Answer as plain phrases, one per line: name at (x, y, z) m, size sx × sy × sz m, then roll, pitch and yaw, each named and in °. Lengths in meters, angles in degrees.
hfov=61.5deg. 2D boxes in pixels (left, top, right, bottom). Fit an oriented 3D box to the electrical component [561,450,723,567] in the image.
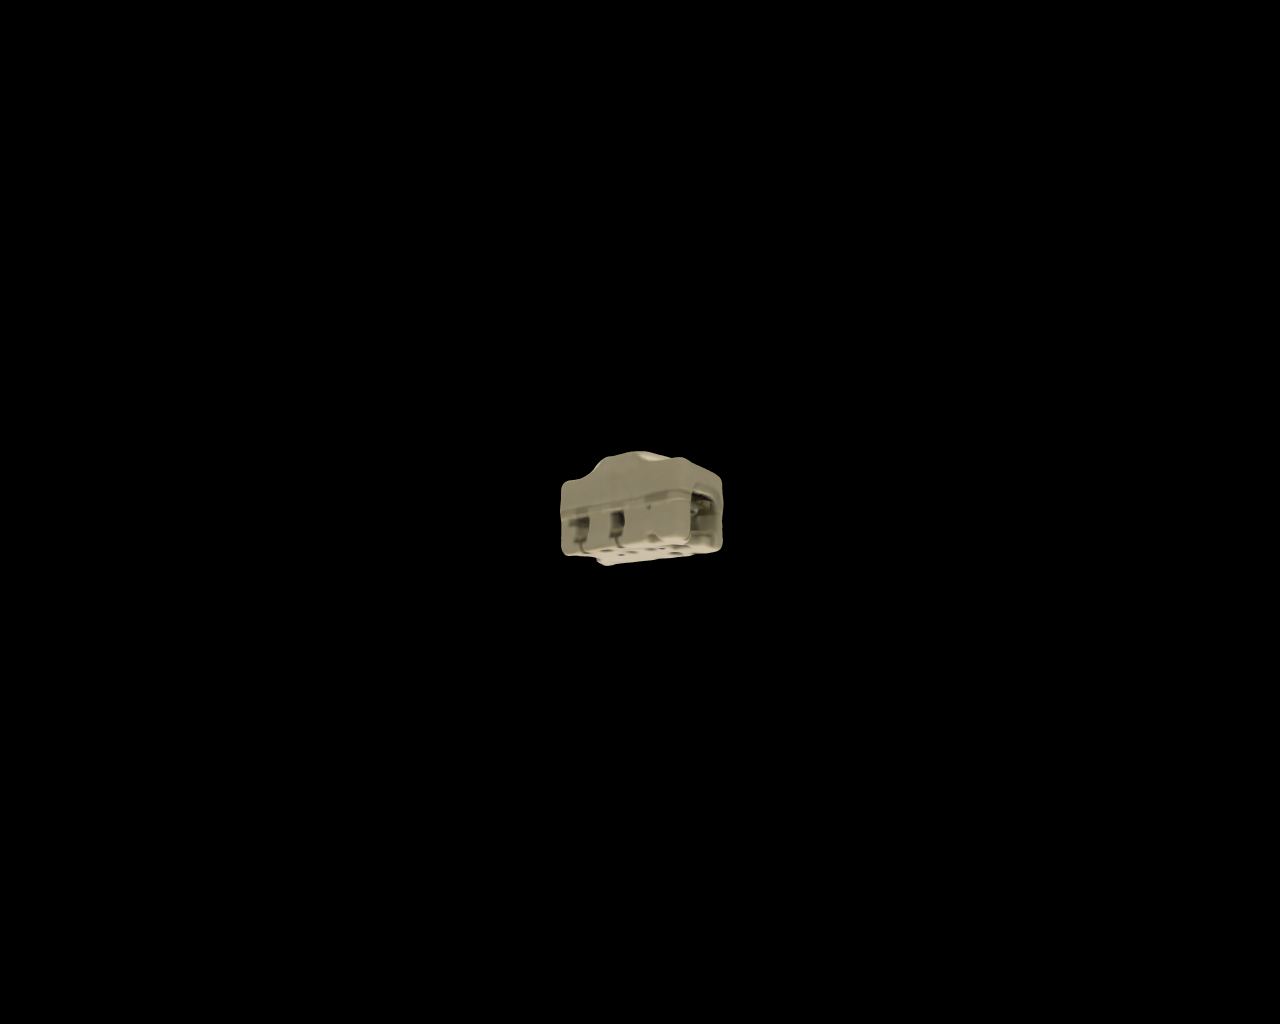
electrical component at (0.001, -0.003, 0.650) m, size 0.089 × 0.056 × 0.050 m, roll -10°, pitch -18°, yaw 33°
